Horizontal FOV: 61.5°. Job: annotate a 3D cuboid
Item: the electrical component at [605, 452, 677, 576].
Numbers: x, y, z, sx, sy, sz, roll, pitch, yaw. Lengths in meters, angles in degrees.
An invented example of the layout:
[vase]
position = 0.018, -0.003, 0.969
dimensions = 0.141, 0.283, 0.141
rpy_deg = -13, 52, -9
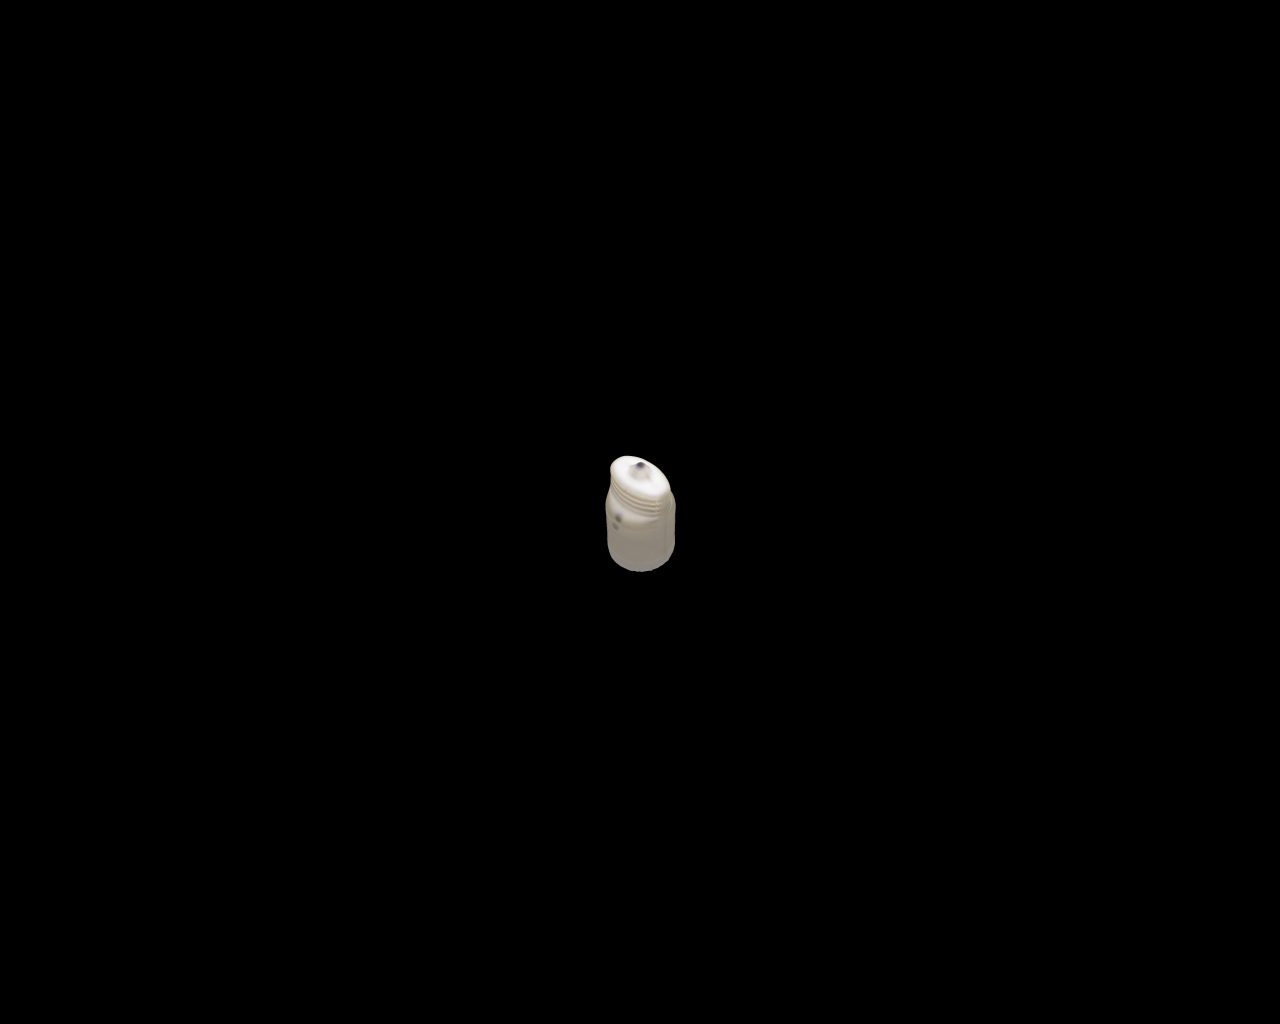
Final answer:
[electrical component]
position = 0.001, -0.003, 0.650
dimensions = 0.043, 0.043, 0.080
rpy_deg = 0, -40, 0
